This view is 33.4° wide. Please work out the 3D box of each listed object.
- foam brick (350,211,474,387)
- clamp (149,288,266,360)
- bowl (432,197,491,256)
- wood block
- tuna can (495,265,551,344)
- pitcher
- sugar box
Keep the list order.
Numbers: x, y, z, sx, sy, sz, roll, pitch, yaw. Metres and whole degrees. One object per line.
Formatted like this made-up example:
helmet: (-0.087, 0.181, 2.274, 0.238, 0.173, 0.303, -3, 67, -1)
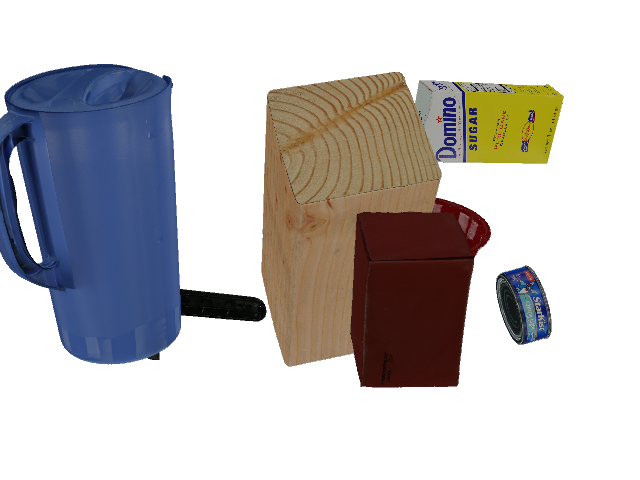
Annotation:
foam brick: (0.044, 0.030, 0.544, 0.053, 0.078, 0.051, 0, 30, -5)
clamp: (-0.185, 0.067, 1.112, 0.210, 0.036, 0.164, 15, 20, 29)
bowl: (0.079, 0.008, 1.015, 0.162, 0.055, 0.162, 2, 23, -1)
wood block: (0.012, -0.007, 0.725, 0.090, 0.090, 0.206, -10, -33, -10)
tuna can: (0.229, 0.074, 1.207, 0.033, 0.086, 0.086, -15, 1, -6)
pitcher: (-0.190, -0.018, 0.901, 0.149, 0.243, 0.145, -5, 25, -5)
sugar box: (0.199, -0.142, 1.290, 0.176, 0.093, 0.048, -3, 28, -20)
